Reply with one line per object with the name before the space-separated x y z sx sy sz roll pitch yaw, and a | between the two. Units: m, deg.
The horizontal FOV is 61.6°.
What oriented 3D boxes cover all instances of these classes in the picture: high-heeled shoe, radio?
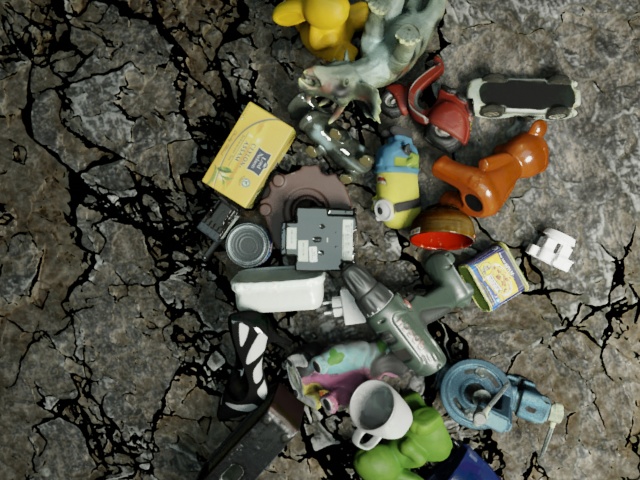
high-heeled shoe | -0.155 0.228 0.950 0.145 0.086 0.248 27 108 -36
radio | -0.129 0.376 0.971 0.073 0.131 0.229 40 93 -1

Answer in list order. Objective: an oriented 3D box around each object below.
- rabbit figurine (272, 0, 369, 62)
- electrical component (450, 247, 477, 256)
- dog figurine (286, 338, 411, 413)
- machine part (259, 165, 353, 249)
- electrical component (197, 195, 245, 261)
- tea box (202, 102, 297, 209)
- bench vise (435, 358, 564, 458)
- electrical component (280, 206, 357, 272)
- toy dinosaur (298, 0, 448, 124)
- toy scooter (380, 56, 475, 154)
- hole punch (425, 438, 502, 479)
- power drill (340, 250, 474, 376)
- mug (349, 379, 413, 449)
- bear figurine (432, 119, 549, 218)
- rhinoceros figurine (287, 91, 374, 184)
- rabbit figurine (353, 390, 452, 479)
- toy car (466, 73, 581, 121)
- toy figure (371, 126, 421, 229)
rabbit figurine | 0.008 -0.389 0.922 0.162 0.173 0.122 29 97 -2
electrical component | 0.251 -0.007 0.993 0.094 0.021 0.063 24 92 4
dog figurine | 0.069 0.220 0.976 0.219 0.192 0.108 -16 93 -30
machine part | -0.023 -0.052 0.991 0.179 0.056 0.179 0 92 2
electrical component | -0.193 -0.022 0.993 0.048 0.075 0.119 37 96 1
tea box | -0.128 -0.153 0.988 0.098 0.068 0.169 30 92 2
bench vise | 0.297 0.276 0.902 0.224 0.240 0.128 28 97 18
electrical component | -0.002 -0.003 0.938 0.134 0.058 0.114 3 92 1
toy dinosaur | 0.129 -0.342 0.924 0.131 0.192 0.405 35 57 8
toy scooter | 0.207 -0.248 0.959 0.184 0.075 0.135 38 95 17
hole punch | 0.268 0.451 0.975 0.116 0.092 0.142 -43 86 0
power drill | 0.161 0.096 0.918 0.232 0.207 0.086 56 138 1
mug | 0.102 0.294 0.877 0.081 0.107 0.109 19 75 44
bear figurine | 0.311 -0.131 0.953 0.132 0.120 0.196 25 61 42
rhinoceros figurine | 0.022 -0.187 0.960 0.190 0.112 0.073 41 124 -11
rabbit figurine | 0.141 0.378 0.967 0.170 0.121 0.159 -27 112 -11
toy car | 0.364 -0.255 0.965 0.202 0.056 0.073 2 85 2
toy figure | 0.142 -0.110 0.968 0.089 0.082 0.180 5 90 5
